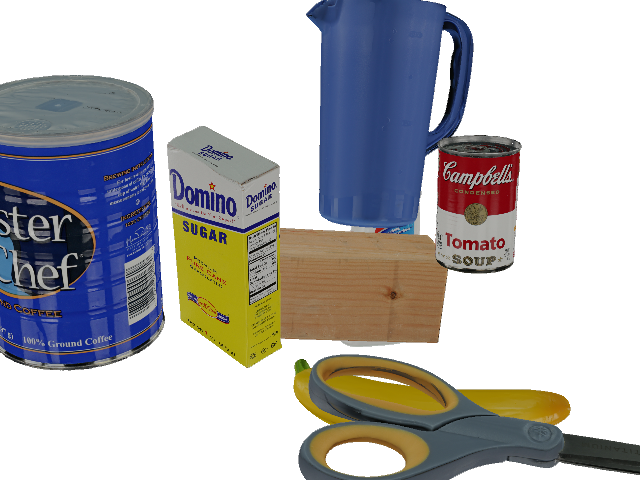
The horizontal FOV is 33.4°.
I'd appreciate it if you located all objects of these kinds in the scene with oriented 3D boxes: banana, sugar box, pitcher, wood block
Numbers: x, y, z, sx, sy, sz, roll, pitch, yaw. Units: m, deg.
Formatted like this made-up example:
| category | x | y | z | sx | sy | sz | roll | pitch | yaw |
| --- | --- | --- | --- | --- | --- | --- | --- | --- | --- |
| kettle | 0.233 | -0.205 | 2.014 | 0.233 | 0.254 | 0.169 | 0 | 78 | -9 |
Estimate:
| category | x | y | z | sx | sy | sz | roll | pitch | yaw |
| --- | --- | --- | --- | --- | --- | --- | --- | --- | --- |
| banana | 0.060 | 0.106 | 0.704 | 0.198 | 0.037 | 0.069 | 7 | 32 | 22 |
| sugar box | -0.076 | 0.006 | 0.852 | 0.048 | 0.176 | 0.093 | -30 | 44 | -34 |
| pitcher | 0.070 | -0.139 | 1.148 | 0.149 | 0.243 | 0.144 | 8 | 10 | 25 |
| wood block | 0.011 | 0.043 | 1.054 | 0.206 | 0.091 | 0.090 | 3 | 16 | -10 |

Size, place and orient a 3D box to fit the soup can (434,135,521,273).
| category | x | y | z | sx | sy | sz | roll | pitch | yaw |
| --- | --- | --- | --- | --- | --- | --- | --- | --- | --- |
| soup can | 0.129 | -0.031 | 0.887 | 0.068 | 0.102 | 0.068 | 0 | 18 | 0 |

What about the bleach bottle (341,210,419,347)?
| category | x | y | z | sx | sy | sz | roll | pitch | yaw |
| --- | --- | --- | --- | --- | --- | --- | --- | --- | --- |
| bleach bottle | 0.074 | 0.004 | 1.339 | 0.102 | 0.251 | 0.068 | -3 | 16 | -19 |

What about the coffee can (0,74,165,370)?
| category | x | y | z | sx | sy | sz | roll | pitch | yaw |
| --- | --- | --- | --- | --- | --- | --- | --- | --- | --- |
| coffee can | -0.143 | -0.012 | 0.609 | 0.103 | 0.140 | 0.103 | 1 | 26 | 0 |

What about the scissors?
| category | x | y | z | sx | sy | sz | roll | pitch | yaw |
| --- | --- | --- | --- | --- | --- | --- | --- | --- | --- |
| scissors | 0.079 | 0.095 | 0.448 | 0.202 | 0.016 | 0.096 | 16 | 34 | 23 |
